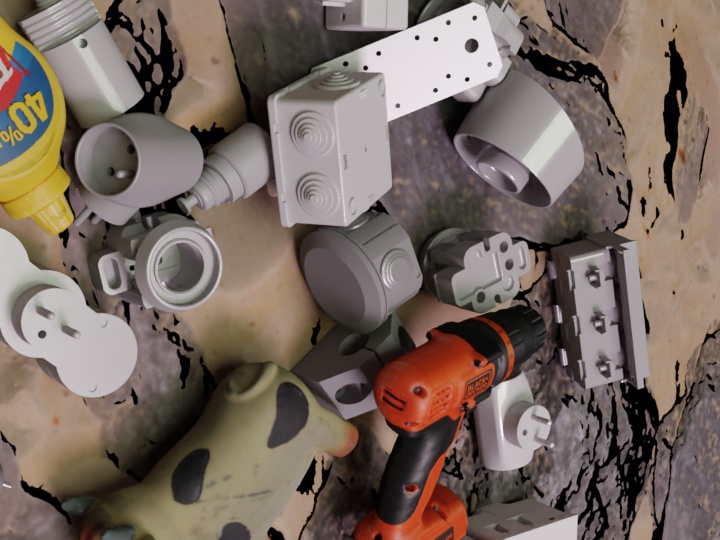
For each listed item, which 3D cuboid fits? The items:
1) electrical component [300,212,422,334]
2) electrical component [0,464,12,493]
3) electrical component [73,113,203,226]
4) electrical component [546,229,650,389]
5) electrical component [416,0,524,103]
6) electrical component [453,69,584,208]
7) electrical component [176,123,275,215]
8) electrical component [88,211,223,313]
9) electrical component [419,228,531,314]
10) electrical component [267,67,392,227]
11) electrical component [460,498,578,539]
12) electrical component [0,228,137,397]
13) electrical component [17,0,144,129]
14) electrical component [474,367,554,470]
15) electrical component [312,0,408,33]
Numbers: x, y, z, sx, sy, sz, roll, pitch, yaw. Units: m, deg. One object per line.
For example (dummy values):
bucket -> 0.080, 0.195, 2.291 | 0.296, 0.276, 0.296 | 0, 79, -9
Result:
electrical component -> 0.000, 0.000, 0.752 | 0.051, 0.080, 0.080 | -33, 116, -33
electrical component -> -0.244, 0.120, 0.619 | 0.078, 0.040, 0.040 | 31, 79, -35
electrical component -> -0.143, -0.054, 0.651 | 0.079, 0.043, 0.077 | -43, 171, 18
electrical component -> 0.201, 0.035, 0.912 | 0.063, 0.079, 0.121 | -14, 107, -11
electrical component -> 0.078, -0.172, 0.793 | 0.057, 0.058, 0.078 | 36, 77, -38
electrical component -> 0.121, -0.095, 0.813 | 0.099, 0.099, 0.064 | 42, 79, -33
electrical component -> -0.086, -0.063, 0.702 | 0.078, 0.040, 0.040 | -40, 119, -24
electrical component -> -0.122, -0.005, 0.676 | 0.078, 0.057, 0.058 | -19, 109, -32
electrical component -> 0.082, -0.002, 0.824 | 0.078, 0.057, 0.058 | -25, 112, -30
electrical component -> -0.017, -0.082, 0.715 | 0.100, 0.048, 0.099 | -44, 135, -57
electrical component -> 0.088, 0.260, 0.871 | 0.186, 0.060, 0.105 | -7, 102, -35
electrical component -> -0.185, 0.026, 0.625 | 0.138, 0.074, 0.052 | 44, 72, -33
electrical component -> -0.166, -0.129, 0.631 | 0.043, 0.043, 0.081 | -40, 119, -24
electrical component -> 0.126, 0.122, 0.863 | 0.043, 0.079, 0.077 | -19, 109, -32
electrical component -> -0.011, -0.197, 0.729 | 0.077, 0.047, 0.065 | -5, 101, -35
